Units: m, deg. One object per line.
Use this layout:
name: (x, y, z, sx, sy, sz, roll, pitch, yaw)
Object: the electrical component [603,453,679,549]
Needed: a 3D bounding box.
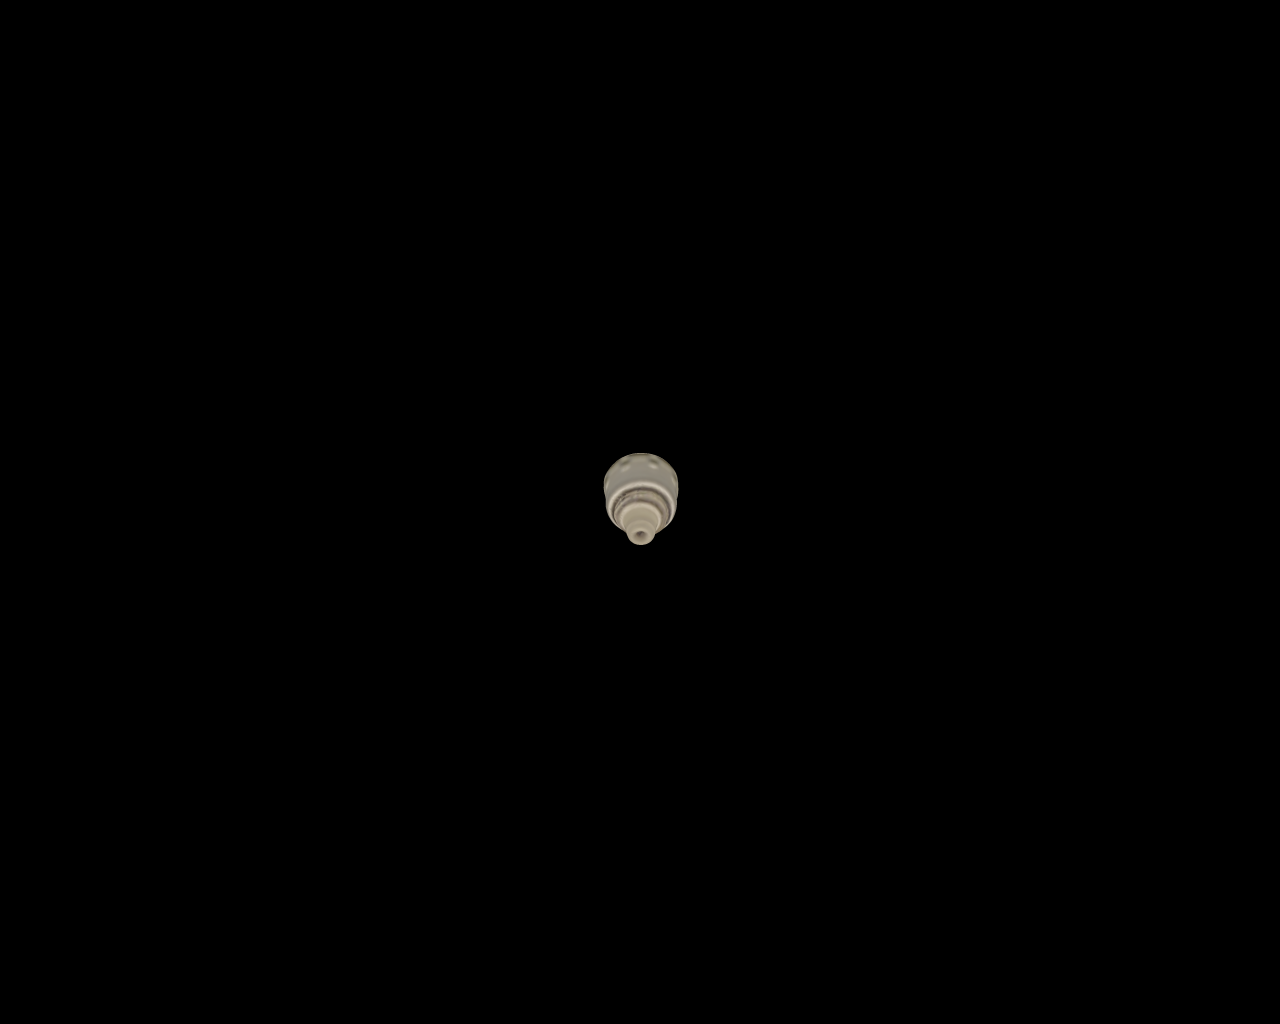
electrical component: (0.001, -0.003, 0.650, 0.048, 0.048, 0.062, 0, 35, 0)
